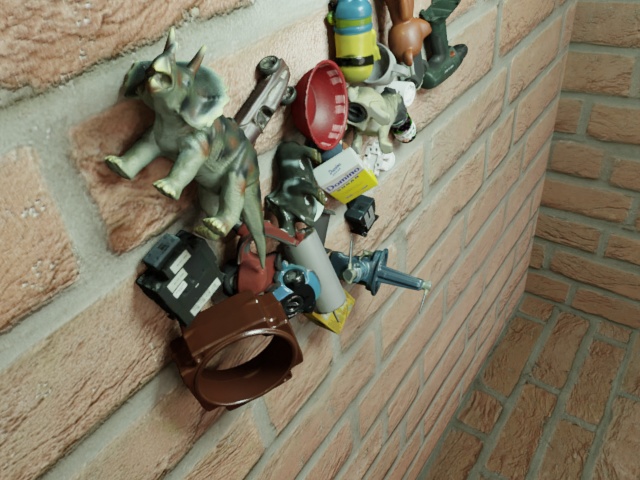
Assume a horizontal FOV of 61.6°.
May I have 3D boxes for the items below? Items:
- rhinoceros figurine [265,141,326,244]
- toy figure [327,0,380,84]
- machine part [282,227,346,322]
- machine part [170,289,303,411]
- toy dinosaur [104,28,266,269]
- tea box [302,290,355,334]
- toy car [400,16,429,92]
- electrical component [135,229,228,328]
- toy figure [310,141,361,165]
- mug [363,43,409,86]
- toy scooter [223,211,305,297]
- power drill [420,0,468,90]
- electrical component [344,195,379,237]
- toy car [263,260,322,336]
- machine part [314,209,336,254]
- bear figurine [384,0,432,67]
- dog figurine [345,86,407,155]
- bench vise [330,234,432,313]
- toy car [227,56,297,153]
[{"bbox_3d":[-0.047,-0.086,0.987,0.073,0.112,0.190,-45,137,-83],"label":"rhinoceros figurine"},{"bbox_3d":[0.060,-0.386,1.010,0.089,0.082,0.179,-47,144,-40],"label":"toy figure"},{"bbox_3d":[-0.012,0.063,1.097,0.079,0.079,0.243,-41,113,-40],"label":"machine part"},{"bbox_3d":[-0.140,0.197,0.936,0.201,0.087,0.200,-27,136,-11],"label":"machine part"},{"bbox_3d":[-0.154,-0.117,0.772,0.192,0.131,0.404,-61,148,-12],"label":"toy dinosaur"},{"bbox_3d":[0.009,0.144,1.241,0.098,0.068,0.169,-61,149,-14],"label":"tea box"},{"bbox_3d":[0.210,-0.433,1.250,0.073,0.056,0.201,-62,150,-25],"label":"toy car"},{"bbox_3d":[-0.217,0.053,0.840,0.115,0.058,0.134,-55,146,-28],"label":"electrical component"},{"bbox_3d":[0.032,-0.177,1.106,0.154,0.064,0.058,10,64,-63],"label":"toy figure"},{"bbox_3d":[0.133,-0.361,1.126,0.107,0.110,0.080,-20,118,-69],"label":"mug"},{"bbox_3d":[-0.098,0.024,0.939,0.075,0.135,0.183,-110,-153,-74],"label":"toy scooter"},{"bbox_3d":[0.313,-0.506,1.360,0.232,0.086,0.207,-50,151,-27],"label":"power drill"},{"bbox_3d":[0.096,-0.072,1.280,0.075,0.048,0.119,-54,147,-27],"label":"electrical component"},{"bbox_3d":[-0.083,0.102,1.034,0.162,0.103,0.109,-35,137,-10],"label":"toy car"},{"bbox_3d":[-0.002,-0.004,1.172,0.084,0.039,0.138,-12,119,-46],"label":"machine part"},{"bbox_3d":[0.189,-0.467,1.097,0.120,0.132,0.195,-95,164,-67],"label":"bear figurine"},{"bbox_3d":[0.116,-0.294,1.156,0.172,0.121,0.190,75,30,-46],"label":"dog figurine"},{"bbox_3d":[0.144,0.079,1.274,0.223,0.241,0.128,27,80,-75],"label":"bench vise"},{"bbox_3d":[-0.099,-0.212,0.885,0.202,0.053,0.089,-58,145,-18],"label":"toy car"}]
